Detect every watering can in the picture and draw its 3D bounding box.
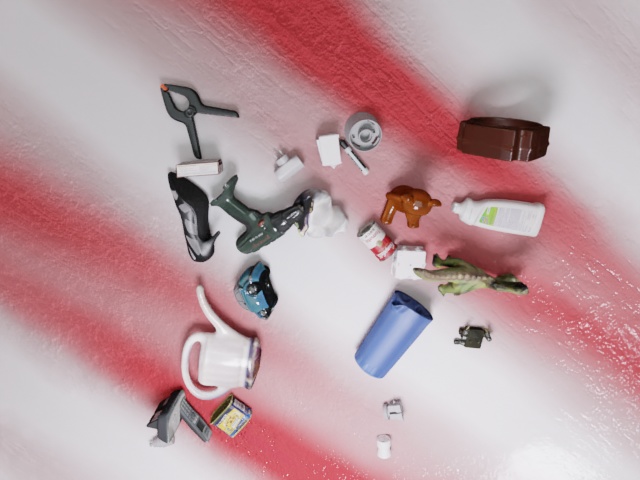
[{"bbox_3d":[-0.277,0.303,1.471,0.224,0.105,0.344,8,102,-7],"label":"watering can"}]

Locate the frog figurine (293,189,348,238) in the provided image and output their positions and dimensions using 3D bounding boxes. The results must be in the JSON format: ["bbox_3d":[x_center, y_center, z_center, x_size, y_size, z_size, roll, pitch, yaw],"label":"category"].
[{"bbox_3d":[0.004,-0.072,1.431,0.159,0.123,0.137,1,96,-41],"label":"frog figurine"}]

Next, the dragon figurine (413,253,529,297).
[{"bbox_3d":[0.434,0.106,1.389,0.243,0.410,0.122,4,89,34],"label":"dragon figurine"}]
